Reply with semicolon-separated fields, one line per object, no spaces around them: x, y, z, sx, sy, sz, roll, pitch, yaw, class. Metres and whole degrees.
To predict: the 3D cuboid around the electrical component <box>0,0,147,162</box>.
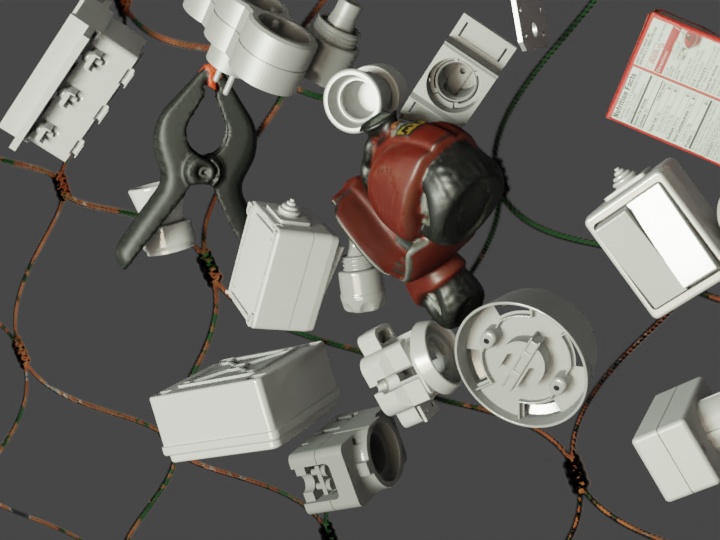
-0.228;-0.150;0.862;0.063;0.078;0.121;33;121;-19;electrical component

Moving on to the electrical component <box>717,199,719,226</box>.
0.285;-0.020;0.648;0.138;0.074;0.052;22;113;19;electrical component

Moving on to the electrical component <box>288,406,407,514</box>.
-0.004;0.144;0.827;0.056;0.089;0.050;-16;97;29;electrical component

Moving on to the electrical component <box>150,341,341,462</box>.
-0.088;0.102;0.846;0.109;0.109;0.056;-13;96;28;electrical component

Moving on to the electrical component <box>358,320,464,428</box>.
0.042;0.072;0.803;0.057;0.058;0.078;-28;91;32;electrical component

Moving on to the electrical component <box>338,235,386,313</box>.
0.000;0.000;0.815;0.035;0.035;0.061;-3;100;27;electrical component

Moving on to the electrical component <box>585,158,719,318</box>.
0.193;-0.026;0.698;0.062;0.061;0.096;-37;87;29;electrical component

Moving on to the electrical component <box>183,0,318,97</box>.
-0.087;-0.162;0.775;0.138;0.052;0.073;53;125;39;electrical component

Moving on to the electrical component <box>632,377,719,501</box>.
0.230;0.103;0.705;0.076;0.083;0.047;-30;90;30;electrical component

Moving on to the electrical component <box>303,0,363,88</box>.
-0.019;-0.165;0.772;0.043;0.043;0.062;36;116;13;electrical component

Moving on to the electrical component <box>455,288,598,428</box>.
0.118;0.061;0.758;0.099;0.064;0.099;8;108;24;electrical component

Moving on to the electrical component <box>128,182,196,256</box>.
-0.160;-0.043;0.875;0.045;0.045;0.055;-7;102;27;electrical component

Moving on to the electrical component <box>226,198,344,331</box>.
-0.055;-0.008;0.816;0.061;0.061;0.096;46;125;54;electrical component

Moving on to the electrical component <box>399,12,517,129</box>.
0.067;-0.131;0.726;0.042;0.063;0.081;34;118;-3;electrical component

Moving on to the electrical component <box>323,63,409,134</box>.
0.006;-0.123;0.765;0.045;0.055;0.045;7;108;24;electrical component
